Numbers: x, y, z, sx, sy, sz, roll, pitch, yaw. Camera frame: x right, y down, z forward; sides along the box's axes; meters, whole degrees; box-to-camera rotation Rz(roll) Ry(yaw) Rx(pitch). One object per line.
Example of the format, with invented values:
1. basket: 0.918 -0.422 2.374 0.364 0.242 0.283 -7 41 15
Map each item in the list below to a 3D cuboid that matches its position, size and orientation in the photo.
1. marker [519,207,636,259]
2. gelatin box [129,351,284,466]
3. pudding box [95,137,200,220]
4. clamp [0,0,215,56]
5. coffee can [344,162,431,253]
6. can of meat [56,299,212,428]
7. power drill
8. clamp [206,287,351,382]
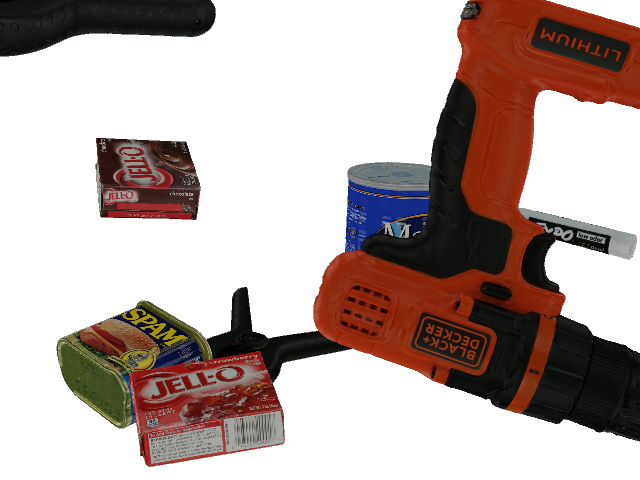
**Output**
1. marker: 0.177 -0.010 0.805 0.121 0.020 0.020 17 8 30
2. gelatin box: -0.073 0.105 0.677 0.089 0.030 0.073 -7 24 -12
3. pudding box: -0.166 -0.059 1.008 0.090 0.039 0.113 2 25 -16
4. clamp: -0.161 -0.143 0.628 0.171 0.039 0.120 -11 31 -29
5. coffee can: 0.074 0.003 1.025 0.103 0.140 0.103 2 15 -1
6. can of meat: -0.151 0.099 0.859 0.083 0.057 0.102 -23 34 -39
7. power drill: 0.107 -0.011 0.502 0.184 0.188 0.057 18 6 2
8. clamp: -0.062 0.119 1.148 0.165 0.036 0.209 14 28 20
